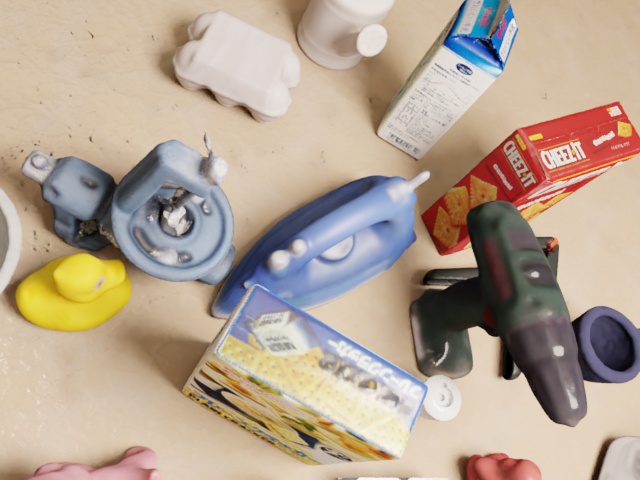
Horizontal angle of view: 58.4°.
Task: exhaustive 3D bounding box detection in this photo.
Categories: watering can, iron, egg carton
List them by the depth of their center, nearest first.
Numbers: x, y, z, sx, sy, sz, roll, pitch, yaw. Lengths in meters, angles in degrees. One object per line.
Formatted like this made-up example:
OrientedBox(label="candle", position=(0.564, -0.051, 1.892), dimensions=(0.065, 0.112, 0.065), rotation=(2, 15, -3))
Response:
OrientedBox(label="iron", position=(0.006, 0.002, 0.615), dimensions=(0.259, 0.141, 0.118), rotation=(-30, 81, -28))
OrientedBox(label="egg carton", position=(-0.099, -0.213, 0.706), dimensions=(0.150, 0.069, 0.107), rotation=(22, 63, -11))
OrientedBox(label="watering can", position=(0.048, -0.310, 0.730), dimensions=(0.101, 0.193, 0.173), rotation=(-24, 78, -27))

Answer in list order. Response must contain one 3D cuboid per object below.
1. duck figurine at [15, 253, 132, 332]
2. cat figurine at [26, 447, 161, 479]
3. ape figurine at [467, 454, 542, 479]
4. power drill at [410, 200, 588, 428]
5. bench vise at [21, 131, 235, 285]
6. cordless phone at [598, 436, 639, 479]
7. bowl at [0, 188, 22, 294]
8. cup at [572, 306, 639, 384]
OrientedBox(label="duck figurine", position=(-0.232, 0.042, 0.542), dimensions=(0.105, 0.086, 0.077), rotation=(-10, 72, -23))
OrientedBox(label="cat figurine", position=(-0.192, 0.211, 0.469), dimensions=(0.128, 0.117, 0.067), rotation=(-8, 71, -23))
OrientedBox(label="ape figurine", position=(0.203, 0.256, 0.611), dimensions=(0.078, 0.092, 0.076), rotation=(34, 61, -4))
OrientedBox(label="power drill", position=(0.179, 0.086, 0.606), dimensions=(0.076, 0.208, 0.229), rotation=(1, 68, -19))
OrientedBox(label="bench vise", position=(-0.167, -0.030, 0.520), dimensions=(0.208, 0.219, 0.121), rotation=(6, 67, -18))
OrientedBox(label="cordless phone", position=(0.393, 0.286, 0.616), dimensions=(0.094, 0.184, 0.148), rotation=(32, 61, -5))
OrientedBox(label="bowl", position=(-0.356, 0.014, 0.514), dimensions=(0.168, 0.074, 0.167), rotation=(8, 66, -17))
OrientedBox(label="cup", position=(0.340, 0.134, 0.711), dimensions=(0.118, 0.094, 0.091), rotation=(-9, 72, -23))
